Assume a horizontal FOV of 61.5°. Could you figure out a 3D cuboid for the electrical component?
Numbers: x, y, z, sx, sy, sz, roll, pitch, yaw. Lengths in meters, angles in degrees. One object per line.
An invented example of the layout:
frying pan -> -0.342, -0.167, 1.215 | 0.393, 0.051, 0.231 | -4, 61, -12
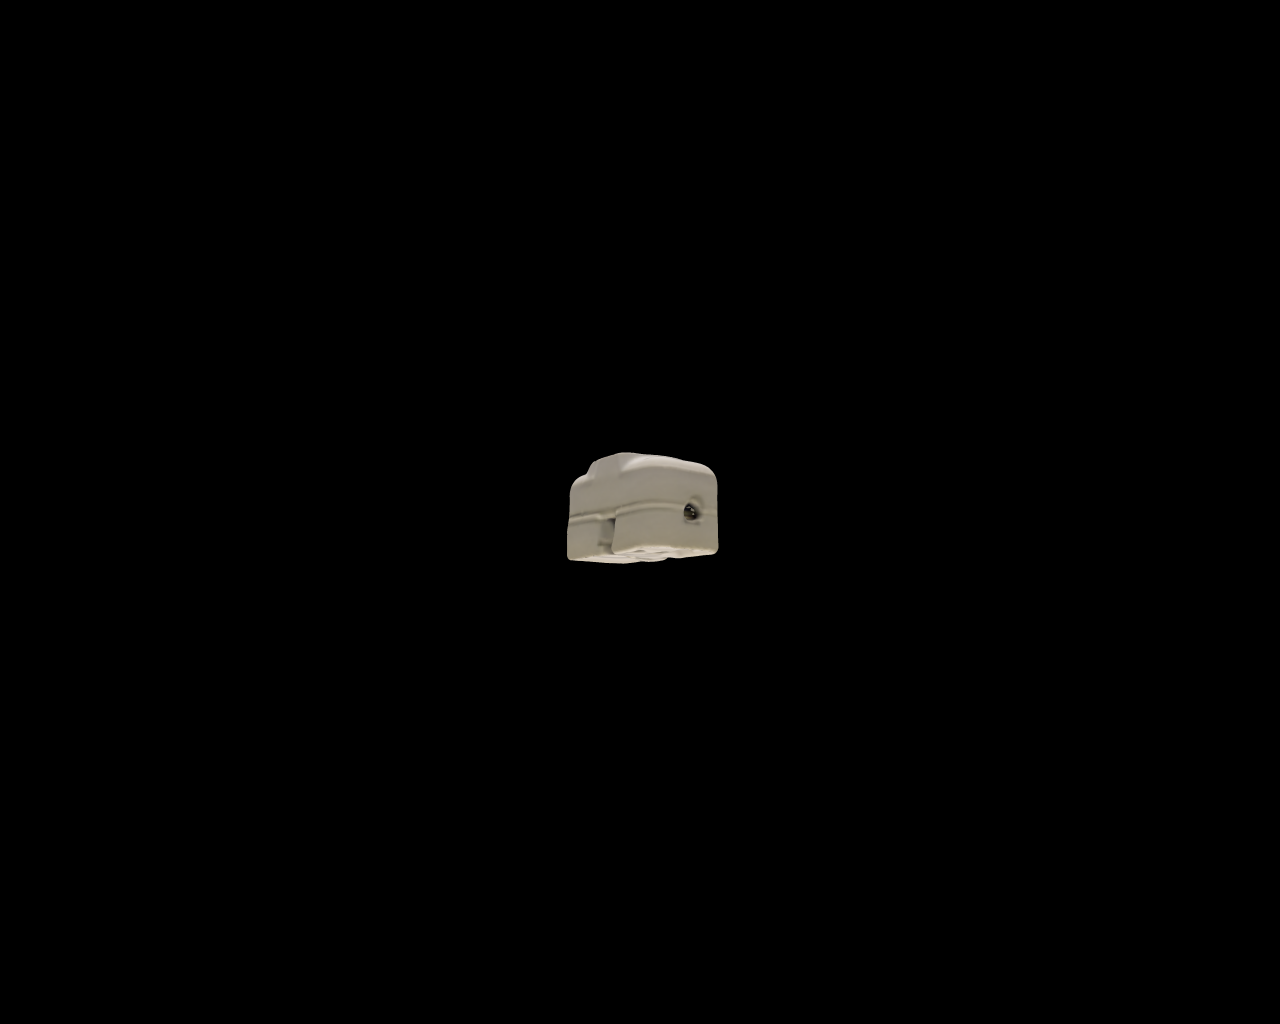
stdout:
electrical component -> 0.001, -0.003, 0.650 | 0.054, 0.059, 0.095 | 7, -11, -39
